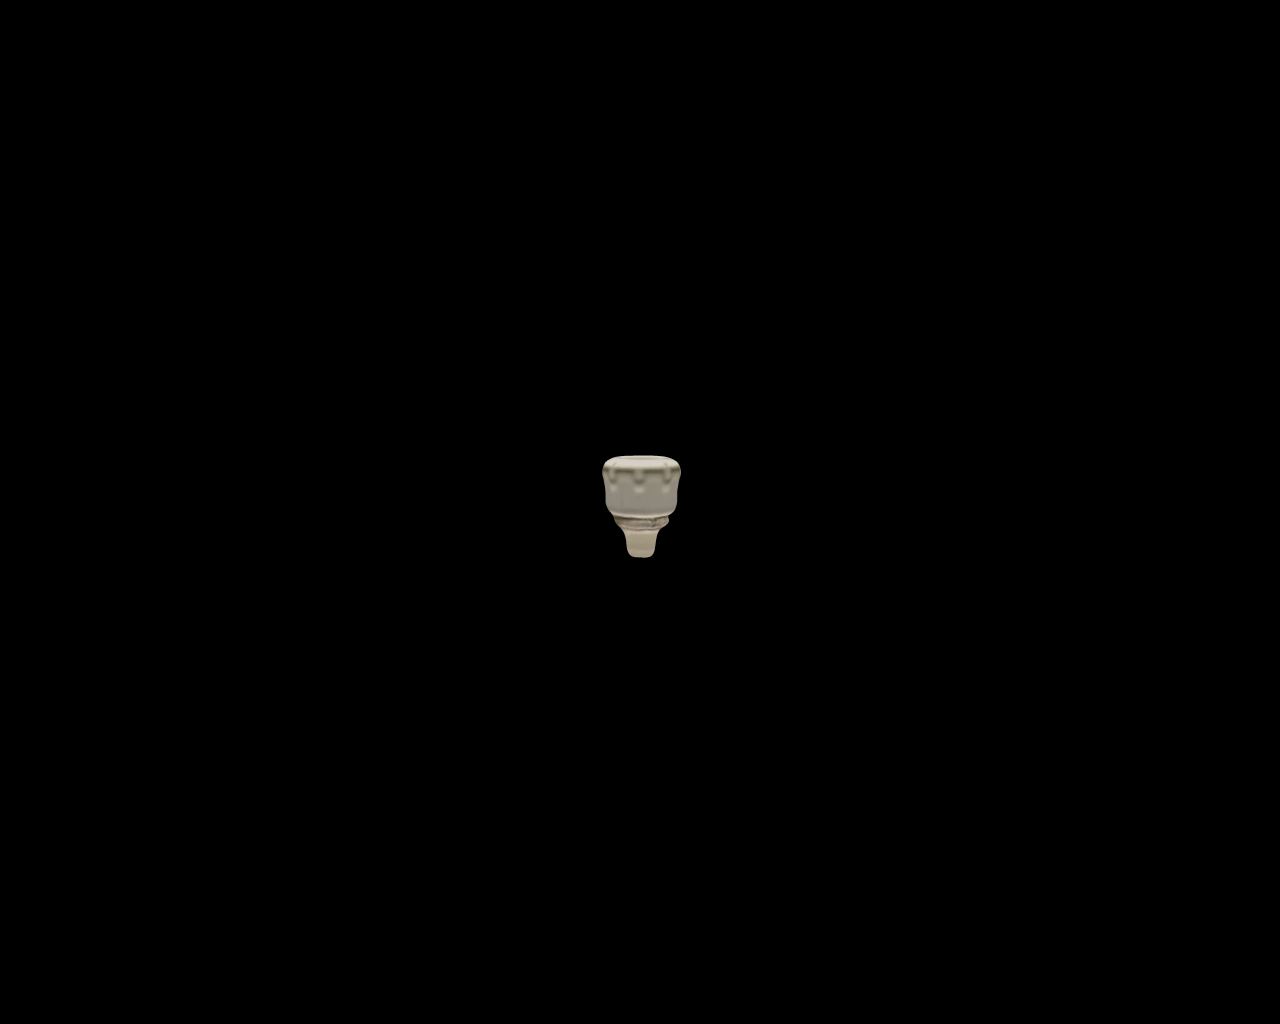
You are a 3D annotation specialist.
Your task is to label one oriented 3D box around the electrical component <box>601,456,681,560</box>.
[{"bbox_3d":[0.001,-0.003,0.650,0.048,0.062,0.048,0,7,0],"label":"electrical component"}]
